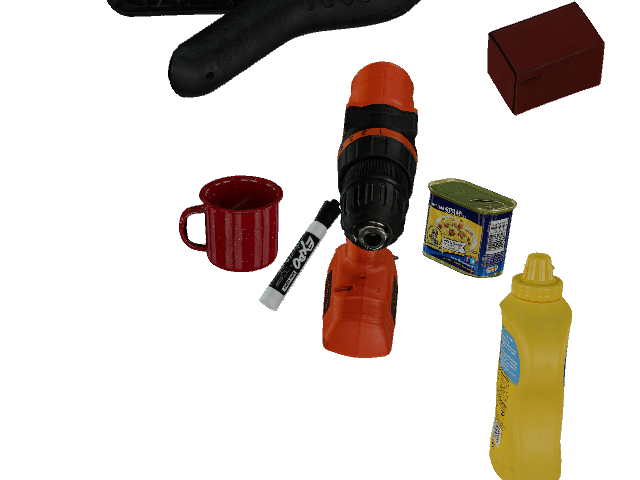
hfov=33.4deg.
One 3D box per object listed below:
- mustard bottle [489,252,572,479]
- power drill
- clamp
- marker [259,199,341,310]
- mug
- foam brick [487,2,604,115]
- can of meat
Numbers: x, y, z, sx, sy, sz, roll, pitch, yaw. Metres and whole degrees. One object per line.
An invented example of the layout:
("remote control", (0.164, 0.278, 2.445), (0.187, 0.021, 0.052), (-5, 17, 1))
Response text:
("mustard bottle", (0.175, 0.104, 0.888), (0.058, 0.192, 0.096), (1, 16, 1))
("power drill", (0.035, -0.007, 0.752), (0.057, 0.188, 0.184), (8, 40, 2))
("clamp", (-0.013, -0.115, 0.511), (0.171, 0.039, 0.120), (-15, 44, -8))
("marker", (-0.017, 0.012, 1.002), (0.020, 0.121, 0.020), (31, -15, 9))
("mug", (-0.100, -0.016, 1.196), (0.117, 0.081, 0.093), (-7, 29, -14))
("foam brick", (0.180, -0.146, 0.856), (0.078, 0.051, 0.053), (-20, -33, -5))
("can of meat", (0.163, -0.013, 1.188), (0.057, 0.084, 0.102), (-13, 28, -39))
